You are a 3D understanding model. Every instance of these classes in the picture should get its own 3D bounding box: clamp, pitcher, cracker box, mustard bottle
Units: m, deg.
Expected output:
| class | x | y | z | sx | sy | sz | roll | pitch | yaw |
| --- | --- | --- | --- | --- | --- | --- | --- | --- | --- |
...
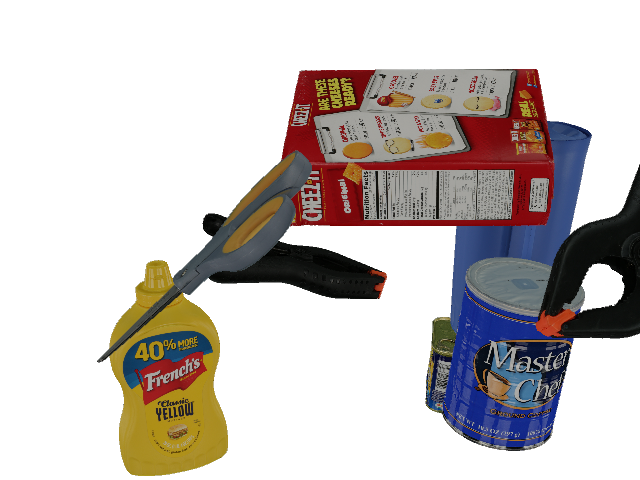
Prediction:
| class | x | y | z | sx | sy | sz | roll | pitch | yaw |
| --- | --- | --- | --- | --- | --- | --- | --- | --- | --- |
| clamp | 0.221 | 0.016 | 0.707 | 0.120 | 0.171 | 0.039 | 43 | -11 | 14 |
| pitcher | 0.204 | -0.007 | 1.137 | 0.148 | 0.243 | 0.145 | -9 | 21 | -39 |
| clamp | -0.030 | 0.029 | 1.142 | 0.210 | 0.036 | 0.164 | 16 | 18 | -6 |
| cracker box | 0.082 | -0.080 | 0.903 | 0.214 | 0.072 | 0.164 | 0 | 35 | 6 |
| mustard bottle | -0.136 | 0.109 | 0.941 | 0.096 | 0.192 | 0.058 | -8 | 20 | -16 |

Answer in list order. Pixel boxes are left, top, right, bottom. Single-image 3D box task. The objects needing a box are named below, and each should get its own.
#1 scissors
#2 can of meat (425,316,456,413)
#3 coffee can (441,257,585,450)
| class | x | y | z | sx | sy | sz | roll | pitch | yaw |
| --- | --- | --- | --- | --- | --- | --- | --- | --- | --- |
| scissors | -0.076 | 0.025 | 0.665 | 0.016 | 0.202 | 0.096 | 40 | 10 | -18 |
| can of meat | 0.158 | 0.152 | 1.289 | 0.057 | 0.084 | 0.102 | 8 | 20 | 4 |
| coffee can | 0.169 | 0.099 | 0.947 | 0.103 | 0.140 | 0.103 | 6 | 24 | -3 |
